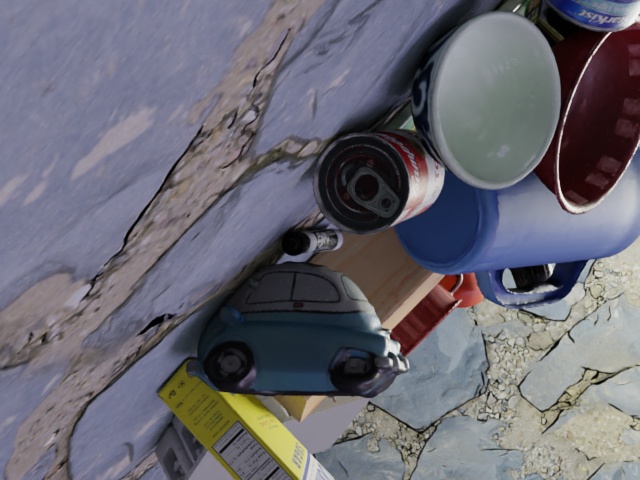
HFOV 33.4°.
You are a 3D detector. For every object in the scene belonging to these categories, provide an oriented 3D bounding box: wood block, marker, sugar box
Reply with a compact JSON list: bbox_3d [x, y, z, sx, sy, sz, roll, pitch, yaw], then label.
[{"bbox_3d":[0.024,0.056,0.978,0.206,0.090,0.091,-43,169,-19],"label":"wood block"},{"bbox_3d":[-0.006,0.001,0.850,0.020,0.020,0.121,-50,169,12],"label":"marker"},{"bbox_3d":[-0.049,0.172,0.871,0.048,0.176,0.093,-49,169,4],"label":"sugar box"}]

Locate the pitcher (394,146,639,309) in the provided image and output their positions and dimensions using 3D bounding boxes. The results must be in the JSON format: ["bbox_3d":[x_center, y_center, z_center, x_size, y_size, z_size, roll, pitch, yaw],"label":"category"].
[{"bbox_3d":[0.176,-0.025,0.939,0.242,0.149,0.145,-9,158,-44],"label":"pitcher"}]

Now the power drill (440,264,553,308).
[{"bbox_3d":[0.182,0.004,1.155,0.057,0.184,0.188,-2,154,-20],"label":"power drill"}]

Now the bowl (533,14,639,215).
[{"bbox_3d":[0.204,-0.104,0.838,0.161,0.055,0.162,-31,133,-41],"label":"bowl"}]

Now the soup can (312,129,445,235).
[{"bbox_3d":[0.044,-0.043,0.750,0.069,0.068,0.102,-51,169,19],"label":"soup can"}]

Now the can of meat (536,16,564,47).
[{"bbox_3d":[0.188,-0.150,0.966,0.084,0.057,0.102,-47,169,13],"label":"can of meat"}]

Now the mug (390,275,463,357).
[{"bbox_3d":[0.101,0.060,1.149,0.117,0.081,0.093,-44,172,-5],"label":"mug"}]

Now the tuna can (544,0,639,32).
[{"bbox_3d":[0.199,-0.193,0.769,0.086,0.086,0.034,-40,166,-33],"label":"tuna can"}]

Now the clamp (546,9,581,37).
[{"bbox_3d":[0.241,-0.181,0.946,0.039,0.172,0.120,-44,125,6],"label":"clamp"}]
